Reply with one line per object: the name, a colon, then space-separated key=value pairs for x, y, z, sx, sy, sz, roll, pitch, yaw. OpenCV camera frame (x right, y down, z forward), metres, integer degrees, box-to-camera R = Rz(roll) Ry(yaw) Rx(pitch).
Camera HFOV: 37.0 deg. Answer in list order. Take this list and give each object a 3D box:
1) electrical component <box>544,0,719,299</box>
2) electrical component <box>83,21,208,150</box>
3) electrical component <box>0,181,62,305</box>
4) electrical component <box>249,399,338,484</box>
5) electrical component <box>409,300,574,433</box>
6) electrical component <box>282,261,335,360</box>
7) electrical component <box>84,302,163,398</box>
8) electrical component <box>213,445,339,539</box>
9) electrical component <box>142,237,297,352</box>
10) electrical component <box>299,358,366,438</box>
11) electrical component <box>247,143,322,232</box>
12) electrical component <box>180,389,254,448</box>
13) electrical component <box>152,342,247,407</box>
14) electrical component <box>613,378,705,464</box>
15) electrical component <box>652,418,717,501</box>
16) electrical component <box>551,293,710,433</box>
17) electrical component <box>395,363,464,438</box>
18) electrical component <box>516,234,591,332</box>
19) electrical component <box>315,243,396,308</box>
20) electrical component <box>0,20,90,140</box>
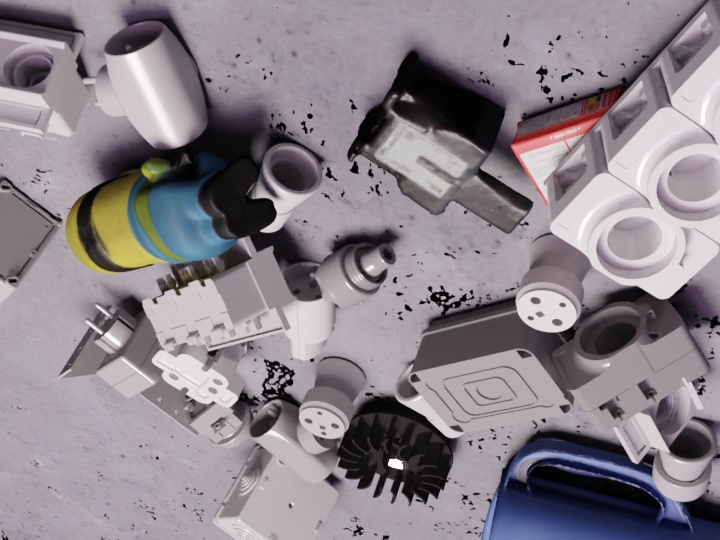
electrical component: x=0.187 y=-0.063 z=0.609 sx=0.089 sy=0.061 sz=0.150 roll=30 pitch=124 yaw=-15
electrical component: x=-0.154 y=-0.125 z=0.740 sx=0.079 sy=0.044 sz=0.077 roll=0 pitch=133 yaw=24
electrical component: x=-0.303 y=-0.013 z=0.882 sx=0.062 sy=0.096 sz=0.061 roll=39 pitch=136 yaw=-17
electrical component: x=-0.047 y=0.151 z=0.980 sx=0.079 sy=0.043 sz=0.077 roll=-28 pitch=121 yaw=34
electrical component: x=0.104 y=0.072 z=0.821 sx=0.113 sy=0.057 sz=0.078 roll=-17 pitch=125 yaw=36
electrical component: x=-0.041 y=0.037 z=0.859 sx=0.043 sy=0.043 sz=0.081 roll=13 pitch=137 yaw=11
electrical component: x=-0.205 y=0.059 z=0.938 sx=0.077 sy=0.065 sz=0.047 roll=42 pitch=135 yaw=-20
electrical component: x=-0.078 y=0.227 z=1.032 sx=0.100 sy=0.099 sz=0.048 roll=42 pitch=148 yaw=-20
electrical component: x=-0.114 y=0.024 z=0.835 sx=0.121 sy=0.063 sz=0.078 roll=-17 pitch=99 yaw=52
electrical component: x=-0.024 y=0.109 z=0.918 sx=0.045 sy=0.055 sz=0.045 roll=12 pitch=137 yaw=12
electrical component: x=-0.059 y=-0.056 z=0.774 sx=0.044 sy=0.044 sz=0.065 roll=31 pitch=143 yaw=-9
electrical component: x=-0.130 y=0.132 z=0.990 sx=0.048 sy=0.066 sz=0.055 roll=-38 pitch=127 yaw=3
electrical component: x=-0.131 y=0.073 z=0.926 sx=0.078 sy=0.057 sz=0.058 roll=33 pitch=137 yaw=-12
electrical component: x=0.208 y=0.095 z=0.788 sx=0.064 sy=0.081 sz=0.042 roll=16 pitch=146 yaw=54
electrical component: x=0.254 y=0.149 z=0.844 sx=0.045 sy=0.045 sz=0.055 roll=8 pitch=136 yaw=16
electrical component: x=0.187 y=0.061 z=0.753 sx=0.089 sy=0.050 sz=0.055 roll=-33 pitch=119 yaw=9
electrical component: x=0.066 y=0.109 z=0.889 sx=0.044 sy=0.044 sz=0.065 roll=-21 pitch=127 yaw=38
electrical component: x=0.134 y=0.009 z=0.744 sx=0.045 sy=0.055 sz=0.045 roll=12 pitch=137 yaw=12
electrical component: x=0.000 y=0.000 z=0.803 sx=0.043 sy=0.043 sz=0.062 roll=42 pitch=134 yaw=-20
electrical component: x=-0.260 y=-0.135 z=0.760 sx=0.121 sy=0.078 sz=0.063 roll=12 pitch=159 yaw=12
